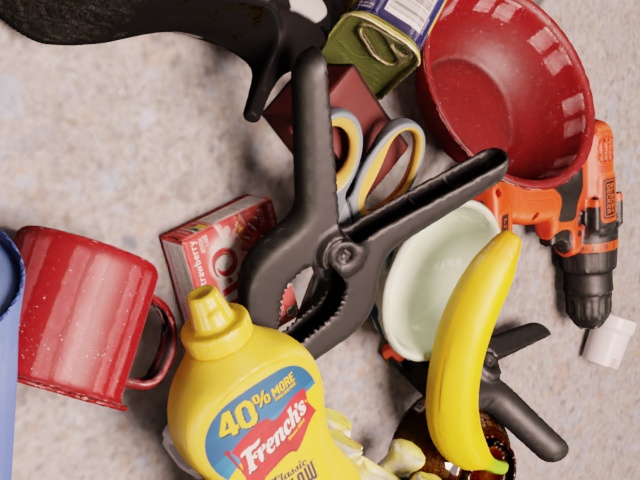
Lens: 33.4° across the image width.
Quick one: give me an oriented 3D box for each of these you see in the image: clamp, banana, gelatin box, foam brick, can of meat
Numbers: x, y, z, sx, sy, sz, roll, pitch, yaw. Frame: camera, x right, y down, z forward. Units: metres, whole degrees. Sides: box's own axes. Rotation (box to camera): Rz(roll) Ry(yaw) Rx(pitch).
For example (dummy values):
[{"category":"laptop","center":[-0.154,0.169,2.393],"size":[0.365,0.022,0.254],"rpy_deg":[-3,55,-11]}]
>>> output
[{"category":"clamp","center":[0.127,0.095,0.840],"size":[0.171,0.039,0.120],"rpy_deg":[28,42,-23]},{"category":"banana","center":[0.107,0.090,0.764],"size":[0.069,0.037,0.198],"rpy_deg":[-18,119,-37]},{"category":"gelatin box","center":[-0.056,0.025,0.690],"size":[0.073,0.030,0.089],"rpy_deg":[-28,115,-34]},{"category":"foam brick","center":[0.011,-0.074,0.715],"size":[0.051,0.053,0.078],"rpy_deg":[-53,126,-20]},{"category":"can of meat","center":[0.046,-0.150,0.698],"size":[0.057,0.102,0.084],"rpy_deg":[31,73,-9]},{"category":"clamp","center":[0.019,0.001,0.665],"size":[0.164,0.036,0.210],"rpy_deg":[16,106,-28]}]

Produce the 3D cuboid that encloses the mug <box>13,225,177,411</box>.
[{"category":"mug","center":[-0.129,0.046,0.590],"size":[0.117,0.093,0.081],"rpy_deg":[23,78,-34]}]

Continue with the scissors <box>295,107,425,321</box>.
[{"category":"scissors","center":[-0.005,0.001,0.688],"size":[0.096,0.016,0.202],"rpy_deg":[32,93,-34]}]

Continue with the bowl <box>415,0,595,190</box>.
[{"category":"bowl","center":[0.125,-0.105,0.784],"size":[0.161,0.055,0.162],"rpy_deg":[11,68,-30]}]

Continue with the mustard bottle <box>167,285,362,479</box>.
[{"category":"mustard bottle","center":[-0.039,0.110,0.638],"size":[0.096,0.058,0.191],"rpy_deg":[-31,118,-22]}]

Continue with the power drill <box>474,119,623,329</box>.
[{"category":"power drill","center":[0.180,0.000,0.876],"size":[0.187,0.057,0.184],"rpy_deg":[-14,104,-42]}]

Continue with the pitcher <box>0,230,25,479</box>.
[{"category":"pitcher","center":[-0.202,0.116,0.471],"size":[0.148,0.145,0.243],"rpy_deg":[-23,133,-42]}]
